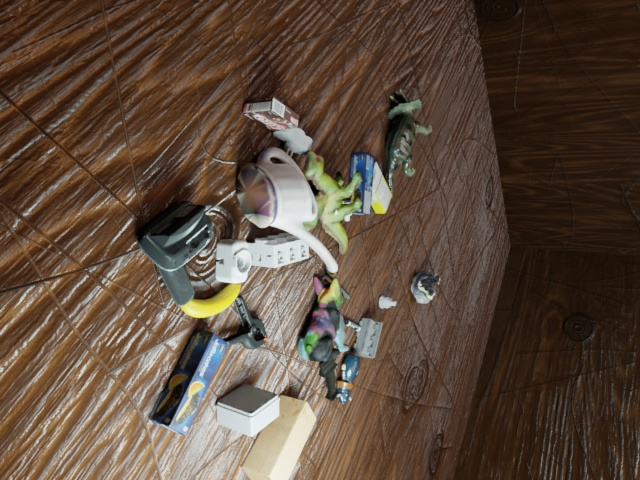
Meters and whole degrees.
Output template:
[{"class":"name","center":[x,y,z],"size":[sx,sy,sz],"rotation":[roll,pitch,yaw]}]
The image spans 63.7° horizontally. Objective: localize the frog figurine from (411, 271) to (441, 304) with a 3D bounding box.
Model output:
[{"class":"frog figurine","center":[0.443,0.209,2.228],"size":[0.157,0.122,0.139],"rotation":[113,-17,-70]}]

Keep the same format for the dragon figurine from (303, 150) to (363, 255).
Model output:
[{"class":"dragon figurine","center":[0.004,-0.074,1.478],"size":[0.246,0.123,0.401],"rotation":[-28,131,-35]}]

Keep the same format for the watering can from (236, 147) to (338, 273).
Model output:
[{"class":"watering can","center":[-0.076,-0.072,1.237],"size":[0.225,0.102,0.351],"rotation":[-8,71,-52]}]
